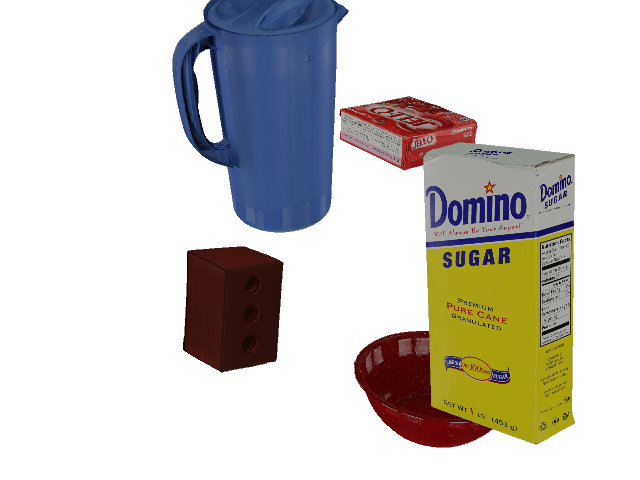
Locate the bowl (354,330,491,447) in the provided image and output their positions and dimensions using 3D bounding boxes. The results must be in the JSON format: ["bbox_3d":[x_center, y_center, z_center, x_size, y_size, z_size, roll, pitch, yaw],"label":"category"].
[{"bbox_3d":[0.111,0.149,1.018,0.162,0.055,0.162,3,25,-1],"label":"bowl"}]

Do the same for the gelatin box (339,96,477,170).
[{"bbox_3d":[0.070,-0.089,0.859,0.073,0.030,0.089,-15,28,-31],"label":"gelatin box"}]

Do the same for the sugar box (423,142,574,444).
[{"bbox_3d":[0.112,0.030,0.674,0.048,0.176,0.094,-18,20,-38],"label":"sugar box"}]

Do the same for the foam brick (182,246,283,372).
[{"bbox_3d":[-0.064,0.048,0.776,0.052,0.078,0.051,-7,17,-38],"label":"foam brick"}]

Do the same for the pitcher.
[{"bbox_3d":[-0.055,-0.130,1.101,0.149,0.243,0.145,8,35,13],"label":"pitcher"}]
